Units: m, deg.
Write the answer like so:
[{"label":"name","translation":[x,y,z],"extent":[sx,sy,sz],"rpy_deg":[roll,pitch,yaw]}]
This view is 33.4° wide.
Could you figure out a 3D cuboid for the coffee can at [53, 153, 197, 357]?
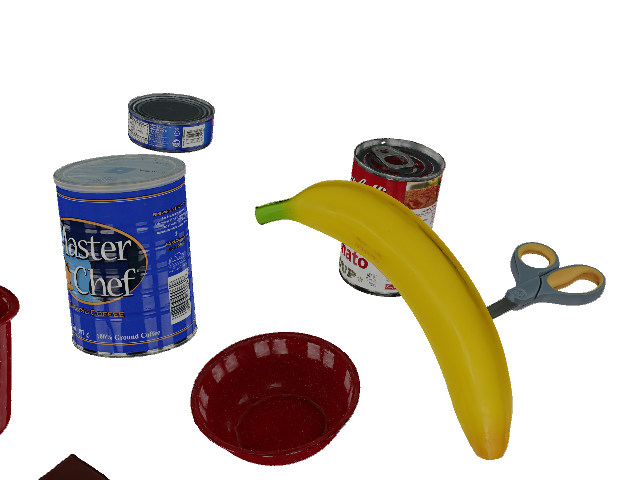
[{"label":"coffee can","translation":[-0.155,0.010,0.856],"extent":[0.103,0.140,0.103],"rpy_deg":[-2,17,0]}]

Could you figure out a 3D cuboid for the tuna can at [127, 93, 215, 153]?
[{"label":"tuna can","translation":[-0.149,-0.117,1.063],"extent":[0.086,0.034,0.086],"rpy_deg":[5,26,-3]}]

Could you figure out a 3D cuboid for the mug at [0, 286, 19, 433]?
[{"label":"mug","translation":[-0.237,0.079,0.634],"extent":[0.093,0.081,0.117],"rpy_deg":[19,24,36]}]

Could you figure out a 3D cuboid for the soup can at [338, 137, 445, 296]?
[{"label":"soup can","translation":[0.052,-0.017,0.805],"extent":[0.068,0.102,0.068],"rpy_deg":[6,29,-3]}]

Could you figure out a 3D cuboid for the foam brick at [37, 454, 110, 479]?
[{"label":"foam brick","translation":[-0.096,0.141,0.454],"extent":[0.078,0.051,0.052],"rpy_deg":[25,45,32]}]

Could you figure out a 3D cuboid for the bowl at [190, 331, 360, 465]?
[{"label":"bowl","translation":[-0.040,0.161,1.019],"extent":[0.162,0.055,0.162],"rpy_deg":[-5,37,3]}]

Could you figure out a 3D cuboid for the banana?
[{"label":"banana","translation":[0.052,0.031,0.600],"extent":[0.070,0.198,0.037],"rpy_deg":[-47,-10,28]}]

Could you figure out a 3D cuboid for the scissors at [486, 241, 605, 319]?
[{"label":"scissors","translation":[0.168,0.039,0.950],"extent":[0.201,0.016,0.096],"rpy_deg":[-8,37,-31]}]
